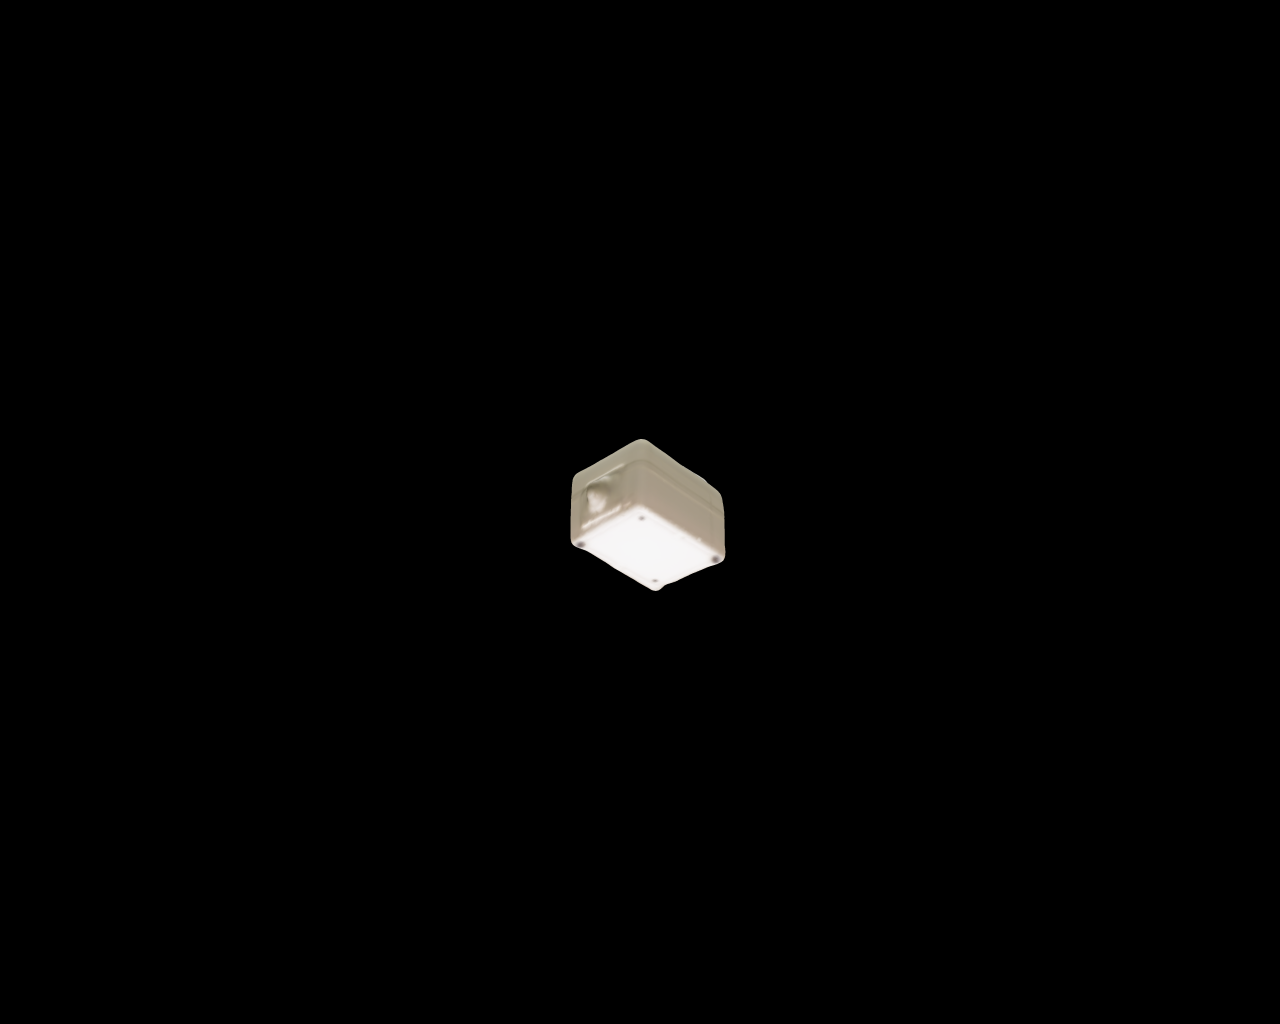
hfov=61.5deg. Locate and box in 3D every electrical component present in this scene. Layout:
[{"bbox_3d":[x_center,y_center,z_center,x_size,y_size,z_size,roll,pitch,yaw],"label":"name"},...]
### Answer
[{"bbox_3d":[0.001,-0.003,0.650,0.061,0.061,0.096,-27,-44,33],"label":"electrical component"}]
